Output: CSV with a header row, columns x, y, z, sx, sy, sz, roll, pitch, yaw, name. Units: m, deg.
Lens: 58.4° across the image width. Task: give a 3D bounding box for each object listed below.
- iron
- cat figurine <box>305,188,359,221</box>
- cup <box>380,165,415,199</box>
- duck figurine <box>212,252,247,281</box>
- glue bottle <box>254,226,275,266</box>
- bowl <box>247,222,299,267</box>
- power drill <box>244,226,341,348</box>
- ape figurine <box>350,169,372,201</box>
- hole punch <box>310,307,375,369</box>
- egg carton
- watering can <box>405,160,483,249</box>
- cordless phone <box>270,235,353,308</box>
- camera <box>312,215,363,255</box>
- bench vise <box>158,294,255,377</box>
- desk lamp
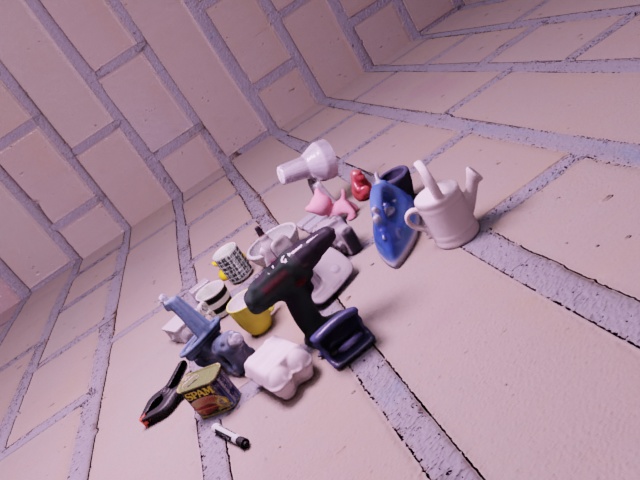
x,y,z,sx,sy,sz,roll,pitch,yaw,name
0.155,-0.056,1.337,0.118,0.142,0.258,-24,23,21,iron
0.028,-0.100,1.635,0.127,0.118,0.067,-24,24,21,cat figurine
0.199,-0.125,1.486,0.118,0.095,0.091,-46,25,-29,cup
-0.283,0.062,1.760,0.104,0.086,0.077,-36,22,-9,duck figurine
-0.119,0.034,1.477,0.078,0.173,0.037,-29,22,9,glue bottle
-0.121,0.027,1.628,0.167,0.075,0.167,-28,22,13,bowl
-0.026,0.105,1.152,0.229,0.209,0.075,-31,22,5,power drill
0.120,-0.166,1.685,0.076,0.092,0.078,-18,26,33,ape figurine
0.031,0.174,1.088,0.109,0.091,0.101,-37,22,-11,hole punch
-0.080,0.246,1.116,0.107,0.069,0.149,-43,24,-24,egg carton
0.255,-0.089,1.199,0.173,0.194,0.100,-37,22,-9,watering can
-0.022,0.046,1.303,0.093,0.185,0.148,-2,37,52,cordless phone
0.013,0.005,1.456,0.137,0.101,0.142,-38,22,-13,camera
-0.246,0.192,1.253,0.207,0.220,0.121,-20,25,29,bench vise
-0.021,-0.166,1.711,0.203,0.214,0.117,-38,23,-14,desk lamp
